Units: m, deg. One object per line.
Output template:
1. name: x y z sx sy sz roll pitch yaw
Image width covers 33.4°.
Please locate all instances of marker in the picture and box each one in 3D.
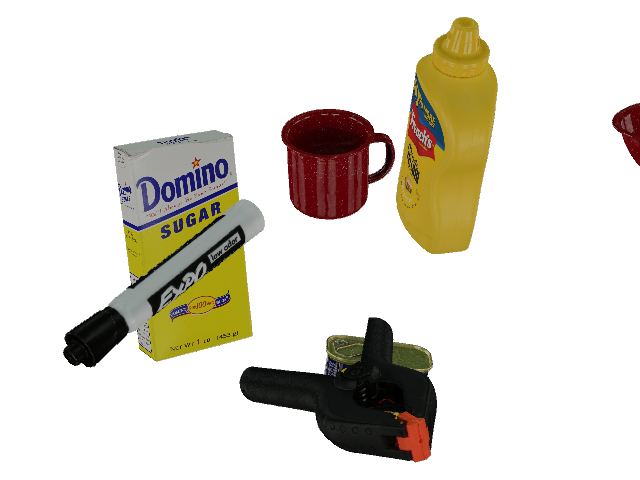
1. marker: -0.071 0.019 0.494 0.020 0.020 0.120 0 31 46

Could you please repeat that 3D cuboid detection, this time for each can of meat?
1. can of meat: 0.050 0.144 1.024 0.102 0.084 0.057 8 18 -1

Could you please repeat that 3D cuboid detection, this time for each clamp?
1. clamp: 0.015 0.104 0.716 0.120 0.039 0.172 -23 19 -9

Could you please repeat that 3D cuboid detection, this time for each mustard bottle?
1. mustard bottle: 0.098 -0.086 0.821 0.058 0.192 0.096 -6 46 -10

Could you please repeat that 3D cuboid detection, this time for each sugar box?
1. sugar box: -0.112 0.003 0.884 0.093 0.176 0.048 -14 20 -27

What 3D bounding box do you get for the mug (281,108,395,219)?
1. mug: 0.020 -0.078 1.085 0.117 0.081 0.093 -12 38 -13

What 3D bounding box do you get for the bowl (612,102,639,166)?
1. bowl: 0.349 -0.086 0.971 0.162 0.055 0.162 -5 22 2
